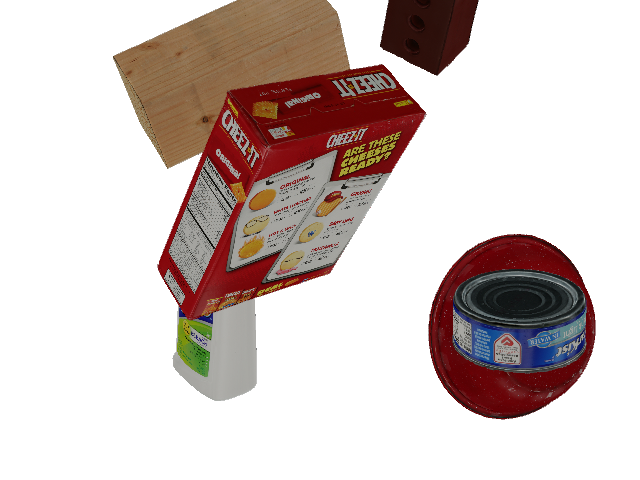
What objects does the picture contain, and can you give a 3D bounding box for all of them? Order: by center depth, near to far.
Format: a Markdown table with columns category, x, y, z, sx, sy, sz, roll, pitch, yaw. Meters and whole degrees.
| category | x | y | z | sx | sy | sz | roll | pitch | yaw |
| --- | --- | --- | --- | --- | --- | --- | --- | --- | --- |
| tuna can | 0.128 | 0.050 | 0.687 | 0.086 | 0.034 | 0.086 | -3 | 23 | 1 |
| foam brick | 0.082 | -0.172 | 0.782 | 0.053 | 0.078 | 0.051 | 29 | 54 | 17 |
| cracker box | -0.031 | -0.040 | 0.892 | 0.163 | 0.072 | 0.214 | -17 | -31 | -37 |
| bowl | 0.174 | 0.077 | 0.896 | 0.161 | 0.162 | 0.055 | 0 | 5 | -22 |
| wood block | -0.084 | -0.169 | 1.052 | 0.206 | 0.091 | 0.090 | -26 | 48 | -10 |
| bleach bottle | -0.109 | 0.036 | 1.097 | 0.067 | 0.251 | 0.103 | -17 | 33 | -33 |
